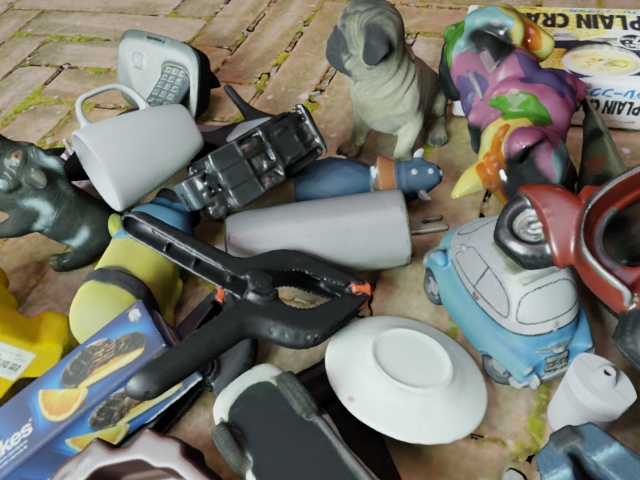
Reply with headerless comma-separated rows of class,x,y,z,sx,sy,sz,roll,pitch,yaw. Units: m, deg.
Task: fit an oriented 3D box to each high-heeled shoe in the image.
high-heeled shoe,-0.143,-0.083,0.599,0.249,0.086,0.145,-33,80,-18

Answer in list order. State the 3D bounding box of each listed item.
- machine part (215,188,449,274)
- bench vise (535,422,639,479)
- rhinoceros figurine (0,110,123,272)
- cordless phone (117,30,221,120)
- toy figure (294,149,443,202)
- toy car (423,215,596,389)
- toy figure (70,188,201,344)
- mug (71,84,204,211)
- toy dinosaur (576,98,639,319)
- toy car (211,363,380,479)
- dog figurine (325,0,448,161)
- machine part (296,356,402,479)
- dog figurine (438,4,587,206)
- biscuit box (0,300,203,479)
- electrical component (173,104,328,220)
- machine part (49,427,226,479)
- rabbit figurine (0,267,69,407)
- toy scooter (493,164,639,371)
machine part,-0.001,-0.002,0.515,0.243,0.079,0.079,-8,50,3
bench vise,0.168,0.223,0.264,0.224,0.128,0.241,-23,33,-1
rhinoceros figurine,-0.279,-0.044,0.524,0.112,0.190,0.073,-20,45,27
cordless phone,-0.230,-0.171,0.697,0.147,0.088,0.184,23,76,24
toy figure,0.049,-0.061,0.567,0.155,0.064,0.058,-2,10,5
toy car,0.156,0.034,0.447,0.109,0.102,0.162,-18,49,-6
toy figure,-0.172,0.025,0.509,0.082,0.089,0.180,2,53,20
mug,-0.176,-0.098,0.520,0.107,0.109,0.081,-33,12,-29
toy dinosaur,0.290,0.024,0.434,0.192,0.131,0.405,-23,45,-12
toy car,-0.002,0.162,0.348,0.073,0.056,0.202,-37,51,-14
dog figurine,0.085,-0.188,0.583,0.121,0.190,0.172,13,52,18
machine part,0.021,0.149,0.413,0.084,0.039,0.139,-18,49,-13
dog figurine,0.170,-0.121,0.507,0.191,0.108,0.219,48,41,-4
biscuit box,-0.194,0.138,0.411,0.203,0.059,0.063,-39,48,-10
electrical component,-0.074,-0.071,0.522,0.134,0.058,0.115,-34,12,-20
machine part,-0.121,0.218,0.349,0.179,0.056,0.179,-4,61,7
rabbit figurine,-0.321,0.069,0.462,0.122,0.162,0.173,-54,38,10
toy scooter,0.218,0.004,0.344,0.135,0.075,0.184,-44,60,6
